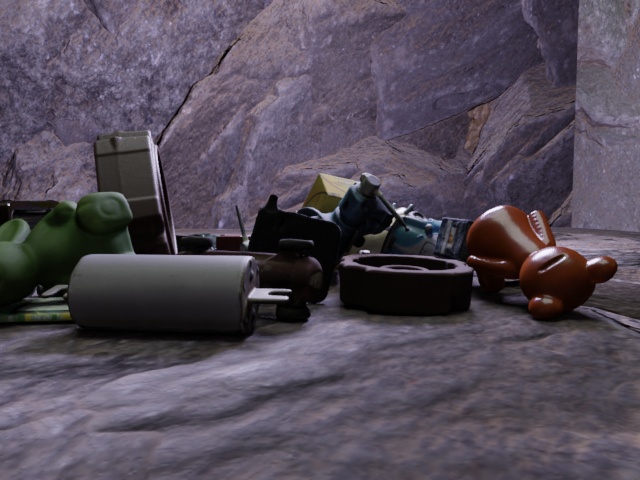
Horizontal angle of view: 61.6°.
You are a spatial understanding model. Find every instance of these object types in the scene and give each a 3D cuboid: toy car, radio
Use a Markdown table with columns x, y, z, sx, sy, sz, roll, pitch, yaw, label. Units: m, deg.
| x | y | z | sx | sy | sz | roll | pitch | yaw | label |
| --- | --- | --- | --- | --- | --- | --- | --- | --- | --- |
| -0.092 | 0.040 | 0.614 | 0.202 | 0.089 | 0.053 | 3 | 1 | 24 | toy car |
| -0.487 | 0.000 | 0.871 | 0.073 | 0.131 | 0.230 | -2 | 4 | -8 | radio |
| 0.187 | 0.026 | 0.888 | 0.161 | 0.109 | 0.103 | 11 | 24 | -30 | toy car |

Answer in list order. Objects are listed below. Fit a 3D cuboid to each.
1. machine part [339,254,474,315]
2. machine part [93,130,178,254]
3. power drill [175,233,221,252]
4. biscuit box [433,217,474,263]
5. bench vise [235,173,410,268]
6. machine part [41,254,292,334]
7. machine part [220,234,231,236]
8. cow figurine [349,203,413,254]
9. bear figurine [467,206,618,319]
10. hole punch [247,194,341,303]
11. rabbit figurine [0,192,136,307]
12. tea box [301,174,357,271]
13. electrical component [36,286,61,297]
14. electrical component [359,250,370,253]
| x | y | z | sx | sy | sz | roll | pitch | yaw | label |
| --- | --- | --- | --- | --- | --- | --- | --- | --- | --- |
| 0.107 | 0.054 | 0.684 | 0.179 | 0.056 | 0.179 | 1 | 5 | 0 | machine part |
| -0.274 | -0.048 | 0.819 | 0.087 | 0.201 | 0.201 | -10 | -22 | -11 | machine part |
| -0.233 | 0.025 | 1.013 | 0.232 | 0.086 | 0.207 | 4 | -3 | 12 | power drill |
| 0.274 | 0.019 | 0.838 | 0.202 | 0.062 | 0.059 | 15 | -1 | -30 | biscuit box |
| -0.006 | -0.012 | 0.831 | 0.240 | 0.129 | 0.223 | -7 | -24 | -36 | bench vise |
| -0.149 | 0.052 | 0.527 | 0.243 | 0.079 | 0.079 | 0 | 4 | 6 | machine part |
| -0.116 | 0.031 | 0.947 | 0.039 | 0.084 | 0.139 | -29 | -24 | 34 | machine part |
| 0.121 | -0.007 | 1.071 | 0.195 | 0.127 | 0.086 | -5 | 9 | -29 | cow figurine |
| 0.275 | 0.037 | 0.679 | 0.131 | 0.120 | 0.196 | 48 | 3 | -36 | bear figurine |
| -0.038 | 0.017 | 0.716 | 0.116 | 0.142 | 0.092 | 14 | 5 | -2 | hole punch |
| -0.309 | 0.014 | 0.597 | 0.159 | 0.121 | 0.170 | 10 | 22 | 43 | rabbit figurine |
| 0.014 | -0.028 | 0.968 | 0.098 | 0.169 | 0.068 | 11 | 39 | -27 | tea box |
| -0.354 | 0.064 | 0.736 | 0.094 | 0.021 | 0.063 | 4 | 6 | 42 | electrical component |
| 0.115 | 0.040 | 0.966 | 0.102 | 0.045 | 0.078 | -1 | 3 | -18 | electrical component |
